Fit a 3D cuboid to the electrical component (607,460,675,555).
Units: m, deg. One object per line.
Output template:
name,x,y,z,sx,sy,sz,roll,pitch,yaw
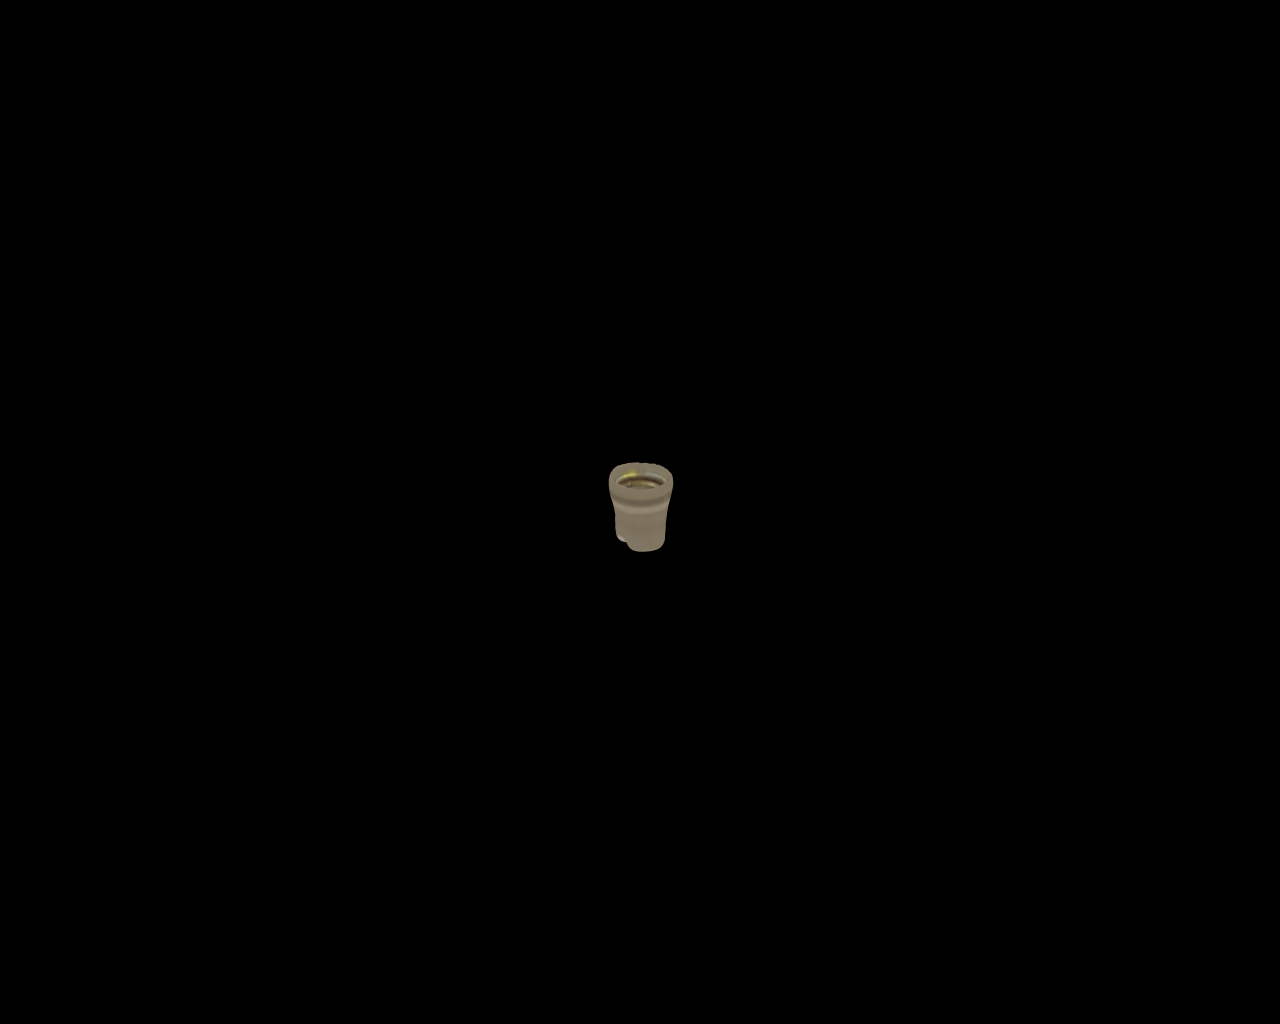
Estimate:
electrical component,0.001,-0.003,0.650,0.040,0.046,0.040,0,27,0
